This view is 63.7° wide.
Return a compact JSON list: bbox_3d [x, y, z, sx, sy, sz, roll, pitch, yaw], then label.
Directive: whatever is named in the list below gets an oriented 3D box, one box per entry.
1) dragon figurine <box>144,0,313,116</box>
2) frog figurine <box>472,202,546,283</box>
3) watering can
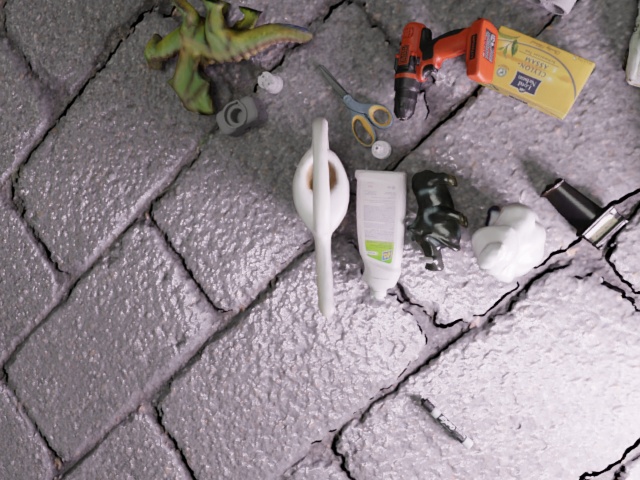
[{"bbox_3d":[-0.222,-0.380,1.085,0.413,0.123,0.239,27,111,22],"label":"dragon figurine"},{"bbox_3d":[0.323,0.005,0.876,0.123,0.160,0.136,24,101,15],"label":"frog figurine"},{"bbox_3d":[0.003,-0.048,0.956,0.104,0.225,0.347,-1,93,1],"label":"watering can"}]
